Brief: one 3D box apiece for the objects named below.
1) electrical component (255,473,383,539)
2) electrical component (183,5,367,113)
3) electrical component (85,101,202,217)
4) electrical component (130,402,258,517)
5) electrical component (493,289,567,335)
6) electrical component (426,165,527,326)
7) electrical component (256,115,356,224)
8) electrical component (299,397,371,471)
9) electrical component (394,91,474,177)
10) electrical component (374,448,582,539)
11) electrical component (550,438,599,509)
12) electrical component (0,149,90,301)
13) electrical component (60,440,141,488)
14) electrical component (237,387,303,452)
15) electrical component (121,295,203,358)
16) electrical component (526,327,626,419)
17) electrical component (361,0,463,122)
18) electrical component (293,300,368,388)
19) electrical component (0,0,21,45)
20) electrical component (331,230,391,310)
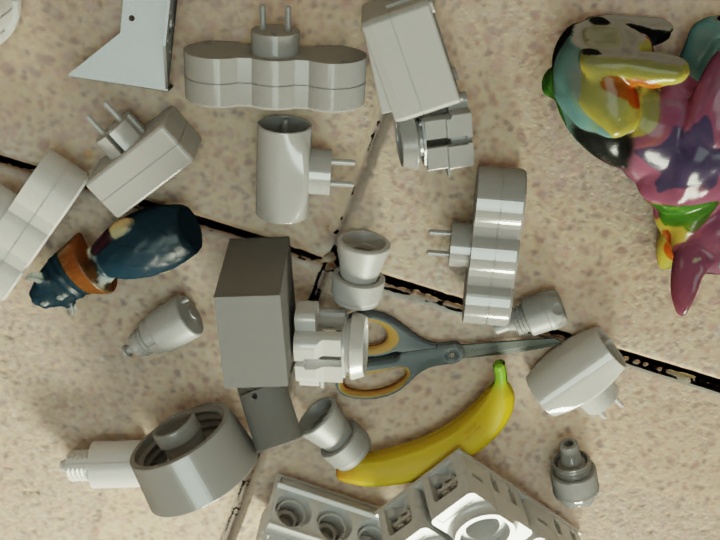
[{"bbox_3d":[-0.033,0.251,1.017,0.121,0.078,0.063,20,138,-9],"label":"electrical component"},{"bbox_3d":[-0.064,-0.163,0.812,0.138,0.052,0.073,2,117,0],"label":"electrical component"},{"bbox_3d":[-0.183,-0.099,0.849,0.083,0.047,0.075,-34,113,18],"label":"electrical component"},{"bbox_3d":[-0.152,0.160,0.952,0.108,0.108,0.060,-22,109,12],"label":"electrical component"},{"bbox_3d":[0.145,0.040,0.924,0.061,0.035,0.035,-20,115,13],"label":"electrical component"},{"bbox_3d":[0.092,-0.020,0.883,0.074,0.052,0.138,5,117,3],"label":"electrical component"},{"bbox_3d":[-0.043,-0.079,0.859,0.079,0.044,0.077,3,117,-1],"label":"electrical component"},{"bbox_3d":[-0.023,0.149,0.976,0.045,0.045,0.055,-36,112,17],"label":"electrical component"},{"bbox_3d":[0.058,-0.105,0.845,0.055,0.048,0.066,-8,117,-4],"label":"electrical component"},{"bbox_3d":[0.119,0.256,0.998,0.105,0.060,0.186,-41,123,19],"label":"electrical component"},{"bbox_3d":[0.197,0.185,0.992,0.043,0.043,0.062,-11,115,6],"label":"electrical component"},{"bbox_3d":[-0.287,-0.045,0.876,0.074,0.052,0.138,35,113,-16],"label":"electrical component"},{"bbox_3d":[-0.237,0.180,0.996,0.081,0.043,0.043,-2,117,2],"label":"electrical component"},{"bbox_3d":[-0.083,0.115,0.952,0.043,0.043,0.081,-20,81,11],"label":"electrical component"},{"bbox_3d":[-0.172,0.053,0.931,0.078,0.040,0.040,-29,113,15],"label":"electrical component"},{"bbox_3d":[0.201,0.101,0.949,0.077,0.043,0.079,-39,110,18],"label":"electrical component"},{"bbox_3d":[0.033,-0.167,0.802,0.061,0.061,0.096,-17,116,9],"label":"electrical component"},{"bbox_3d":[-0.023,0.063,0.909,0.057,0.058,0.078,2,125,6],"label":"electrical component"},{"bbox_3d":[-0.298,-0.197,0.798,0.080,0.051,0.080,0,117,1],"label":"electrical component"},{"bbox_3d":[0.000,0.000,0.899,0.045,0.045,0.055,7,117,-3],"label":"electrical component"}]
